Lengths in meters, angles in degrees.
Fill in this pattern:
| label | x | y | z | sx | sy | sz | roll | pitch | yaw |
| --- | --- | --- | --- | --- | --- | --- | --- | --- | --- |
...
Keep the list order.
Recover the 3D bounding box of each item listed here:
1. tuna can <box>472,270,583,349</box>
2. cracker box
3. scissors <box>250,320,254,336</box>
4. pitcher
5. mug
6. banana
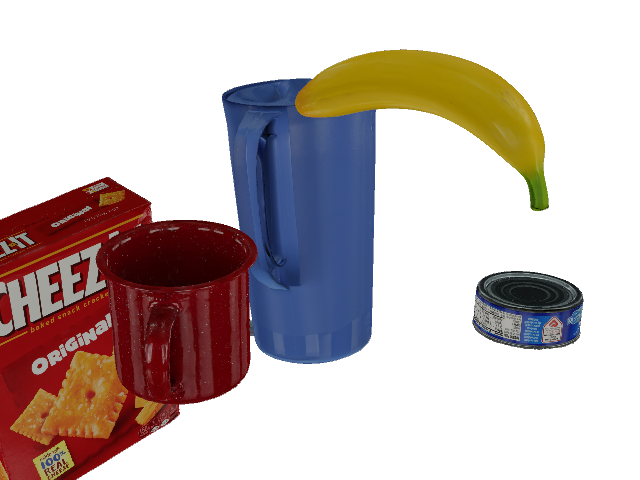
| label | x | y | z | sx | sy | sz | roll | pitch | yaw |
| --- | --- | --- | --- | --- | --- | --- | --- | --- | --- |
| tuna can | 0.166 | 0.054 | 0.853 | 0.086 | 0.034 | 0.086 | 2 | 19 | -1 |
| cracker box | -0.200 | 0.081 | 0.832 | 0.163 | 0.214 | 0.072 | -28 | 39 | -36 |
| scissors | -0.077 | 0.096 | 1.092 | 0.202 | 0.016 | 0.096 | 6 | 18 | 9 |
| pitcher | -0.017 | -0.016 | 0.935 | 0.149 | 0.243 | 0.145 | -10 | 19 | -20 |
| mug | -0.083 | 0.048 | 0.622 | 0.093 | 0.081 | 0.117 | 1 | 25 | 1 |
| banana | 0.063 | -0.084 | 0.662 | 0.198 | 0.070 | 0.037 | 27 | 9 | 36 |
